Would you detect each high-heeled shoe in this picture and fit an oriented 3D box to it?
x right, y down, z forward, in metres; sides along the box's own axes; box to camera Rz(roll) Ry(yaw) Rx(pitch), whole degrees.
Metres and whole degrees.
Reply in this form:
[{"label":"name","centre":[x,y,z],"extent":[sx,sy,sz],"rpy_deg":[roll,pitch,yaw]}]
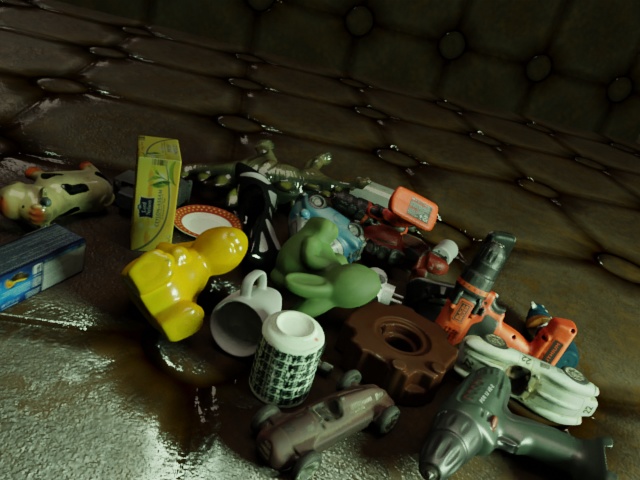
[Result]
[{"label":"high-heeled shoe","centre":[-0.131,-0.048,0.958],"extent":[0.145,0.086,0.249],"rpy_deg":[8,47,-60]}]

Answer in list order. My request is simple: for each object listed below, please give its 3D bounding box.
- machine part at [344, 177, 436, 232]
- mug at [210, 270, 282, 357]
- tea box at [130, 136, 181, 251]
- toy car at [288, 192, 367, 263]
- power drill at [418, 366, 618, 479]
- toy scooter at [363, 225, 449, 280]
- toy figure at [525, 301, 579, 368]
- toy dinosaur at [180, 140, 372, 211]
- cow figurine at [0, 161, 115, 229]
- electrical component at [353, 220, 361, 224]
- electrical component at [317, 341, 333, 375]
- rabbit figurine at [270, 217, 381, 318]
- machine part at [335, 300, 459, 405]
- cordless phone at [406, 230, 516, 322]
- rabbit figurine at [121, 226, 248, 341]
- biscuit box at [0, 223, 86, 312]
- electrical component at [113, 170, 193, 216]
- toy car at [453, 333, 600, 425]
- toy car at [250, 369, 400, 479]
[{"label":"machine part","centre":[0.150,-0.081,1.228],"extent":[0.243,0.079,0.079],"rpy_deg":[21,28,11]},{"label":"mug","centre":[-0.095,0.092,0.750],"extent":[0.081,0.109,0.107],"rpy_deg":[7,14,14]},{"label":"tea box","centre":[-0.274,-0.075,0.889],"extent":[0.068,0.169,0.098],"rpy_deg":[4,31,-22]},{"label":"toy car","centre":[-0.002,-0.003,0.991],"extent":[0.162,0.109,0.103],"rpy_deg":[36,55,11]},{"label":"power drill","centre":[0.240,0.256,0.655],"extent":[0.208,0.085,0.232],"rpy_deg":[17,24,20]},{"label":"toy scooter","centre":[0.155,0.031,1.013],"extent":[0.184,0.075,0.135],"rpy_deg":[21,18,6]},{"label":"toy figure","centre":[0.389,0.161,0.920],"extent":[0.058,0.064,0.154],"rpy_deg":[-22,22,9]},{"label":"toy dinosaur","centre":[-0.122,-0.132,1.152],"extent":[0.472,0.104,0.199],"rpy_deg":[4,32,-2]},{"label":"cow figurine","centre":[-0.435,-0.069,0.893],"extent":[0.127,0.085,0.195],"rpy_deg":[29,25,26]},{"label":"electrical component","centre":[0.037,-0.027,1.099],"extent":[0.102,0.045,0.078],"rpy_deg":[11,29,-9]},{"label":"electrical component","centre":[-0.019,0.154,0.755],"extent":[0.094,0.021,0.063],"rpy_deg":[24,28,17]},{"label":"rabbit figurine","centre":[0.009,0.052,0.834],"extent":[0.159,0.121,0.170],"rpy_deg":[-29,34,-33]},{"label":"machine part","centre":[0.113,0.156,0.786],"extent":[0.179,0.056,0.179],"rpy_deg":[13,26,-6]},{"label":"cordless phone","centre":[0.236,0.058,0.896],"extent":[0.147,0.184,0.089],"rpy_deg":[13,32,-6]},{"label":"rabbit figurine","centre":[-0.178,0.045,0.753],"extent":[0.173,0.121,0.162],"rpy_deg":[-38,11,-21]},{"label":"biscuit box","centre":[-0.410,0.044,0.713],"extent":[0.063,0.059,0.203],"rpy_deg":[25,28,14]},{"label":"electrical component","centre":[-0.320,-0.087,1.012],"extent":[0.115,0.058,0.134],"rpy_deg":[17,27,5]},{"label":"toy car","centre":[0.296,0.201,0.779],"extent":[0.202,0.073,0.056],"rpy_deg":[23,25,14]},{"label":"toy car","centre":[0.014,0.210,0.638],"extent":[0.202,0.053,0.089],"rpy_deg":[-12,35,-40]}]
